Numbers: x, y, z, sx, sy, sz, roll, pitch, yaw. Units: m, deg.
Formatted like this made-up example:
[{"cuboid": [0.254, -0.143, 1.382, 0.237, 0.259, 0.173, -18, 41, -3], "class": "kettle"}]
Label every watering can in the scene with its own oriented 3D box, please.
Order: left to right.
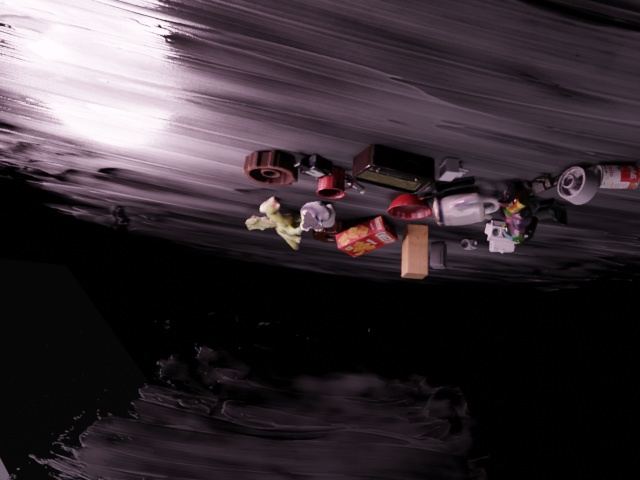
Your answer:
[{"cuboid": [0.507, -0.099, 1.791, 0.224, 0.105, 0.345, -7, 168, 16], "class": "watering can"}]

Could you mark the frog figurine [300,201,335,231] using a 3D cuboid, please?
[{"cuboid": [0.006, -0.099, 1.969, 0.136, 0.122, 0.161, -26, -177, 43], "class": "frog figurine"}]

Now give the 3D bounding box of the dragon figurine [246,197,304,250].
[{"cuboid": [-0.180, -0.055, 2.092, 0.243, 0.125, 0.402, 12, 153, -3], "class": "dragon figurine"}]
